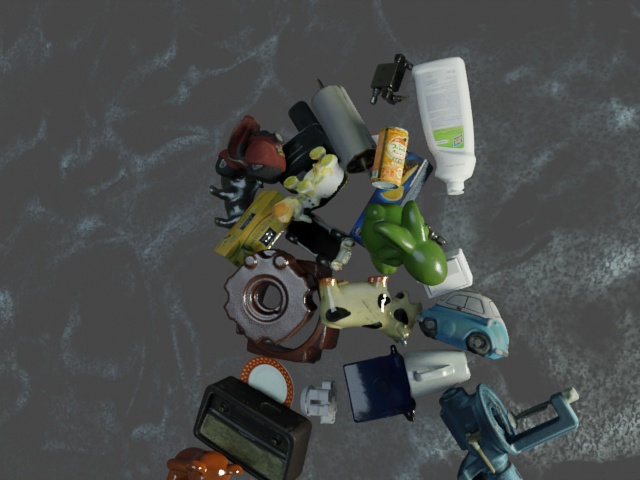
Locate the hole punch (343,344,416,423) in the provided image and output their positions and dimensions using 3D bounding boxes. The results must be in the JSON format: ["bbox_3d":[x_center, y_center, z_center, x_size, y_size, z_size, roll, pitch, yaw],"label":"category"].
[{"bbox_3d":[0.106,0.269,0.984,0.116,0.092,0.142,-17,72,16],"label":"hole punch"}]

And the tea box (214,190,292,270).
[{"bbox_3d":[-0.130,-0.018,1.093,0.169,0.068,0.098,-52,21,-12],"label":"tea box"}]

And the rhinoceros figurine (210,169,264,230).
[{"bbox_3d":[-0.176,-0.107,1.170,0.112,0.073,0.190,-7,79,24],"label":"rhinoceros figurine"}]

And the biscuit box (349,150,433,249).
[{"bbox_3d":[0.137,-0.073,1.035,0.059,0.062,0.202,33,95,26],"label":"biscuit box"}]

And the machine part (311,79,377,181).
[{"bbox_3d":[0.049,-0.218,1.055,0.079,0.079,0.243,-33,69,16],"label":"machine part"}]

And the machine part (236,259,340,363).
[{"bbox_3d":[-0.062,0.137,1.076,0.201,0.087,0.201,6,83,24],"label":"machine part"}]

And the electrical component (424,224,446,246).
[{"bbox_3d":[0.189,-0.002,1.024,0.094,0.021,0.063,35,96,25],"label":"electrical component"}]

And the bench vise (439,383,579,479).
[{"bbox_3d":[0.315,0.319,0.868,0.240,0.128,0.224,-35,69,22],"label":"bench vise"}]

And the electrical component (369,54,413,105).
[{"bbox_3d":[0.146,-0.319,1.081,0.078,0.045,0.102,8,82,52],"label":"electrical component"}]

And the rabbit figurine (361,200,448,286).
[{"bbox_3d":[0.155,0.002,0.918,0.121,0.158,0.170,-37,43,-8],"label":"rabbit figurine"}]

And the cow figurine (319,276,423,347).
[{"bbox_3d":[0.095,0.128,0.981,0.195,0.085,0.127,1,86,-10],"label":"cow figurine"}]

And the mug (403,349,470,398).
[{"bbox_3d":[0.206,0.226,0.941,0.107,0.109,0.081,-15,73,7],"label":"mug"}]

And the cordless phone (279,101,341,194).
[{"bbox_3d":[-0.050,-0.204,1.139,0.146,0.088,0.184,-36,59,15],"label":"cordless phone"}]

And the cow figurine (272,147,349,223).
[{"bbox_3d":[-0.018,-0.088,1.041,0.167,0.098,0.068,-49,46,-6],"label":"cow figurine"}]

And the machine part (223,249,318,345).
[{"bbox_3d":[-0.094,0.107,1.000,0.180,0.056,0.179,1,93,14],"label":"machine part"}]

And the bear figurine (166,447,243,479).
[{"bbox_3d":[-0.231,0.471,1.045,0.196,0.120,0.132,-20,59,61],"label":"bear figurine"}]

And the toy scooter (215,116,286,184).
[{"bbox_3d":[-0.134,-0.188,1.089,0.184,0.075,0.135,12,82,38],"label":"toy scooter"}]

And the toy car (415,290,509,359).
[{"bbox_3d":[0.255,0.140,0.932,0.162,0.109,0.103,18,83,29],"label":"toy car"}]

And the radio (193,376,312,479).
[{"bbox_3d":[-0.134,0.375,1.064,0.230,0.073,0.131,22,105,23],"label":"radio"}]

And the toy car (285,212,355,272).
[{"bbox_3d":[-0.002,-0.003,1.058,0.202,0.056,0.073,34,97,48],"label":"toy car"}]
